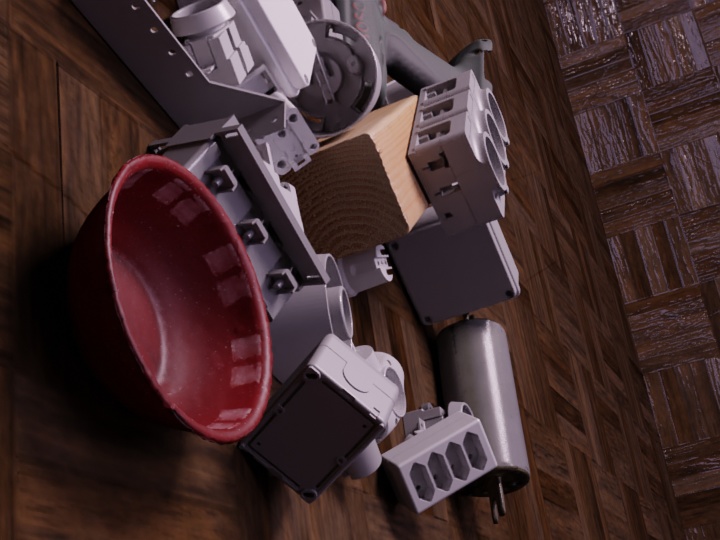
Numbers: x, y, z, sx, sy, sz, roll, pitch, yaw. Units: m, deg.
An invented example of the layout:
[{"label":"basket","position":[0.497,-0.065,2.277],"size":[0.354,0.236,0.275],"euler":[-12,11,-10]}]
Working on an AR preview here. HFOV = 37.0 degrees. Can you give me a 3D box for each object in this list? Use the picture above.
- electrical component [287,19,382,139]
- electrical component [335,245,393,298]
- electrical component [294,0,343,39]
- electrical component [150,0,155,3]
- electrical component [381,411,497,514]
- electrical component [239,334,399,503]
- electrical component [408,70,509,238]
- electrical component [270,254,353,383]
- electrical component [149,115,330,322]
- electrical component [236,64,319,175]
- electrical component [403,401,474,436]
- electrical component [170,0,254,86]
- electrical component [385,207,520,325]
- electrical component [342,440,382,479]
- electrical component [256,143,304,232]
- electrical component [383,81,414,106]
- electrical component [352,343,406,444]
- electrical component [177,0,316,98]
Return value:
[{"label":"electrical component","position":[-0.030,-0.161,0.909],"size":[0.064,0.099,0.099],"euler":[-36,107,-77]},{"label":"electrical component","position":[0.000,0.000,0.921],"size":[0.040,0.046,0.040],"euler":[-18,90,-71]},{"label":"electrical component","position":[-0.051,-0.213,0.970],"size":[0.076,0.047,0.083],"euler":[39,38,-56]},{"label":"electrical component","position":[-0.113,-0.238,0.744],"size":[0.061,0.096,0.061],"euler":[63,21,-23]},{"label":"electrical component","position":[0.059,0.158,0.916],"size":[0.076,0.083,0.047],"euler":[11,-54,67]},{"label":"electrical component","position":[-0.029,0.097,0.695],"size":[0.062,0.096,0.061],"euler":[40,24,-3]},{"label":"electrical component","position":[0.096,-0.111,0.985],"size":[0.089,0.062,0.150],"euler":[62,21,-25]},{"label":"electrical component","position":[-0.041,0.036,0.788],"size":[0.099,0.064,0.099],"euler":[-10,90,-82]},{"label":"electrical component","position":[-0.083,-0.028,0.686],"size":[0.063,0.079,0.121],"euler":[-55,128,-39]},{"label":"electrical component","position":[-0.065,-0.106,0.807],"size":[0.081,0.042,0.063],"euler":[56,-3,-38]},{"label":"electrical component","position":[0.075,0.148,0.983],"size":[0.066,0.055,0.048],"euler":[44,34,-54]},{"label":"electrical component","position":[-0.107,-0.162,0.773],"size":[0.066,0.048,0.055],"euler":[-73,148,-59]},{"label":"electrical component","position":[0.096,-0.012,1.105],"size":[0.056,0.109,0.108],"euler":[-73,141,-63]},{"label":"electrical component","position":[-0.007,0.127,0.801],"size":[0.040,0.040,0.046],"euler":[-75,149,-58]},{"label":"electrical component","position":[-0.072,-0.044,0.770],"size":[0.064,0.042,0.081],"euler":[28,48,-69]},{"label":"electrical component","position":[0.063,-0.164,1.227],"size":[0.078,0.057,0.113],"euler":[-48,118,-68]},{"label":"electrical component","position":[0.001,0.086,0.851],"size":[0.077,0.044,0.079],"euler":[-65,134,-63]},{"label":"electrical component","position":[-0.085,-0.192,0.840],"size":[0.078,0.057,0.113],"euler":[-84,150,-50]}]
